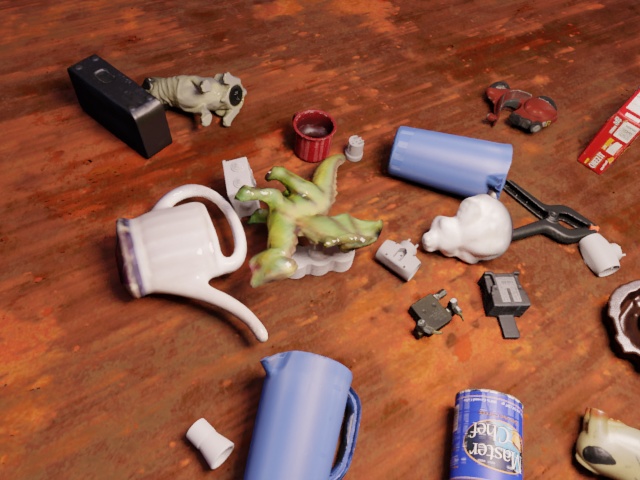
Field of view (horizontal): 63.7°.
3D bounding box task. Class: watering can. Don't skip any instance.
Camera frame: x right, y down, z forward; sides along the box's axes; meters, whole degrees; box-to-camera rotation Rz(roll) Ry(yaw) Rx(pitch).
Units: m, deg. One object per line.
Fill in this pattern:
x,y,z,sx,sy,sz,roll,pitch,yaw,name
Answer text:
-0.229,0.043,0.891,0.225,0.101,0.354,-15,57,-16,watering can

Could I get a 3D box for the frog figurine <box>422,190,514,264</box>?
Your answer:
0.280,-0.016,0.983,0.160,0.134,0.125,-14,41,-18,frog figurine

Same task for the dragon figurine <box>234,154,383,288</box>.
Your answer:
0.003,-0.048,0.945,0.245,0.119,0.417,31,47,26,dragon figurine
